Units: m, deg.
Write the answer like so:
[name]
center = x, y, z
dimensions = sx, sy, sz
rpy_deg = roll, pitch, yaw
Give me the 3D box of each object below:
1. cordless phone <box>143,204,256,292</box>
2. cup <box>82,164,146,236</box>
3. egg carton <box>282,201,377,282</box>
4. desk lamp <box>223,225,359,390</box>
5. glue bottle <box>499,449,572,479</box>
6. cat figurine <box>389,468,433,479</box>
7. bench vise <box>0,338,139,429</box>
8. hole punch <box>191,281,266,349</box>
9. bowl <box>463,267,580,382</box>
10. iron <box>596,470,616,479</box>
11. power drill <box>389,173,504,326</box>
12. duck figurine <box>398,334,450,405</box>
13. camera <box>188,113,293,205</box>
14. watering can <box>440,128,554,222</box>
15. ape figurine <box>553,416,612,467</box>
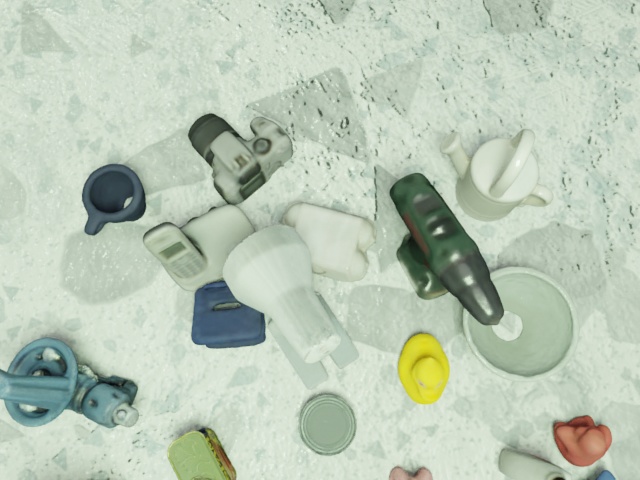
[cordless phone]
center = -0.172, -0.001, 0.836
dimensions = 0.147, 0.185, 0.094
rpy_deg = -34, 78, -6
[cup]
center = -0.317, -0.051, 0.897
dimensions = 0.091, 0.095, 0.118
rpy_deg = 27, 79, 7
[egg carton]
center = 0.008, 0.003, 0.890
dimensions = 0.150, 0.069, 0.107
rpy_deg = 14, 78, 5
[desk lamp]
center = -0.031, 0.098, 0.796
dimensions = 0.118, 0.213, 0.203
rpy_deg = -34, 78, -6
[glue bottle]
center = 0.296, 0.313, 0.760
dimensions = 0.078, 0.173, 0.037
rpy_deg = 12, 78, 4
[cat figurine]
center = 0.133, 0.383, 0.777
dimensions = 0.067, 0.118, 0.128
rpy_deg = -3, 77, 1
[bench vise]
center = -0.353, 0.195, 0.779
dimensions = 0.207, 0.220, 0.121
rpy_deg = 2, 77, 2
[hole punch]
center = -0.138, 0.110, 0.859
dimensions = 0.108, 0.091, 0.101
rpy_deg = -6, 77, 0
[bowl]
center = 0.290, 0.127, 0.853
dimensions = 0.167, 0.075, 0.167
rpy_deg = 0, 77, 1
[iron]
center = 0.356, 0.441, 0.746
dimensions = 0.118, 0.141, 0.258
rpy_deg = 38, 81, 9
[power drill]
center = 0.170, 0.024, 0.810
dimensions = 0.075, 0.208, 0.229
rpy_deg = -28, 78, -4
[duck figurine]
center = 0.156, 0.188, 0.836
dimensions = 0.077, 0.086, 0.104
rpy_deg = -1, 77, 2
[camera]
center = -0.135, -0.151, 0.912
dimensions = 0.143, 0.101, 0.136
rpy_deg = -43, 80, -8
[watering can]
center = 0.260, -0.100, 0.843
dimensions = 0.172, 0.194, 0.101
rpy_deg = 6, 77, 3
[ape figurine]
center = 0.374, 0.283, 0.806
dimensions = 0.077, 0.092, 0.076
rpy_deg = 21, 79, 6
